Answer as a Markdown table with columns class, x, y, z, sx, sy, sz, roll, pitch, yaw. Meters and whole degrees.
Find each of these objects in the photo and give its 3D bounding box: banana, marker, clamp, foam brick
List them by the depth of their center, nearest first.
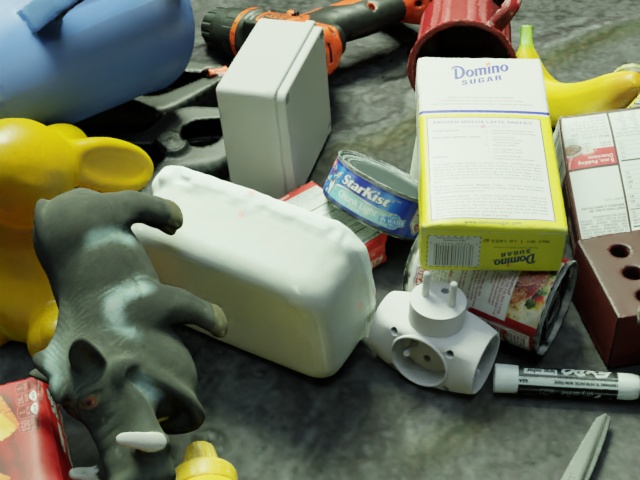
| class | x | y | z | sx | sy | sz | roll | pitch | yaw |
| --- | --- | --- | --- | --- | --- | --- | --- | --- | --- |
| marker | 0.174 | 0.094 | 0.696 | 0.121 | 0.020 | 0.020 | 3 | 43 | 6 |
| foam brick | 0.209 | 0.040 | 0.728 | 0.053 | 0.051 | 0.078 | -9 | 43 | -7 |
| clamp | -0.132 | -0.072 | 0.870 | 0.120 | 0.039 | 0.171 | 42 | 52 | 18 |
| banana | 0.198 | -0.126 | 0.881 | 0.037 | 0.070 | 0.198 | -2 | 23 | -18 |
| clamp | -0.181 | -0.115 | 0.925 | 0.210 | 0.036 | 0.164 | -5 | 44 | -4 |

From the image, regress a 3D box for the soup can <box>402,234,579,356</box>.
| class | x | y | z | sx | sy | sz | roll | pitch | yaw |
| --- | --- | --- | --- | --- | --- | --- | --- | --- | --- |
| soup can | 0.116 | 0.030 | 0.732 | 0.102 | 0.068 | 0.068 | 21 | 48 | 24 |

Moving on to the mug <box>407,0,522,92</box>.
| class | x | y | z | sx | sy | sz | roll | pitch | yaw |
| --- | --- | --- | --- | --- | --- | --- | --- | --- | --- |
| mug | 0.132 | -0.175 | 0.923 | 0.093 | 0.117 | 0.081 | 30 | 37 | -13 |

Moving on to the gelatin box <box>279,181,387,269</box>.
| class | x | y | z | sx | sy | sz | roll | pitch | yaw |
| --- | --- | --- | --- | --- | --- | --- | --- | --- | --- |
| gelatin box | -0.005 | 0.001 | 0.796 | 0.073 | 0.030 | 0.089 | -30 | 50 | -29 |

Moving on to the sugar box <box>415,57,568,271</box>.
| class | x | y | z | sx | sy | sz | roll | pitch | yaw |
| --- | --- | --- | --- | --- | --- | --- | --- | --- | --- |
| sugar box | 0.113 | -0.056 | 0.735 | 0.093 | 0.048 | 0.176 | 2 | 44 | 3 |

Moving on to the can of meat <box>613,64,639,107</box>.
| class | x | y | z | sx | sy | sz | roll | pitch | yaw |
| --- | --- | --- | --- | --- | --- | --- | --- | --- | --- |
| can of meat | 0.280 | -0.092 | 0.863 | 0.102 | 0.057 | 0.083 | 11 | 47 | 15 |

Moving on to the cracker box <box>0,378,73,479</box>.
| class | x | y | z | sx | sy | sz | roll | pitch | yaw |
| --- | --- | --- | --- | --- | --- | --- | --- | --- | --- |
| cracker box | -0.239 | 0.176 | 0.588 | 0.213 | 0.072 | 0.164 | -14 | 44 | -12 |

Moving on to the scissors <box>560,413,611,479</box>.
| class | x | y | z | sx | sy | sz | roll | pitch | yaw |
| --- | --- | --- | --- | --- | --- | --- | --- | --- | --- |
| scissors | 0.112 | 0.170 | 0.619 | 0.096 | 0.016 | 0.201 | 10 | 44 | 12 |

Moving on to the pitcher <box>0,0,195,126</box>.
| class | x | y | z | sx | sy | sz | roll | pitch | yaw |
| --- | --- | --- | --- | --- | --- | --- | --- | --- | --- |
| pitcher | -0.205 | -0.145 | 0.782 | 0.145 | 0.149 | 0.242 | 17 | 32 | 23 |

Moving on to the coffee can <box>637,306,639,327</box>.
| class | x | y | z | sx | sy | sz | roll | pitch | yaw |
| --- | --- | --- | --- | --- | --- | --- | --- | --- | --- |
| coffee can | 0.260 | 0.088 | 0.625 | 0.102 | 0.103 | 0.140 | -7 | 50 | -5 |

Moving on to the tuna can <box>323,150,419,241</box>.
| class | x | y | z | sx | sy | sz | roll | pitch | yaw |
| --- | --- | --- | --- | --- | --- | --- | --- | --- | --- |
| tuna can | 0.046 | -0.033 | 0.798 | 0.086 | 0.034 | 0.086 | 24 | 15 | -7 |

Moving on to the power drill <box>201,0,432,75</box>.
| class | x | y | z | sx | sy | sz | roll | pitch | yaw |
| --- | --- | --- | --- | --- | --- | --- | --- | --- | --- |
| power drill | 0.003 | -0.206 | 0.988 | 0.187 | 0.057 | 0.185 | -29 | 34 | -28 |

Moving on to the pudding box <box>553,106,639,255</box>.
| class | x | y | z | sx | sy | sz | roll | pitch | yaw |
| --- | --- | --- | --- | --- | --- | --- | --- | --- | --- |
| pudding box | 0.227 | -0.041 | 0.789 | 0.090 | 0.039 | 0.113 | -7 | 71 | 5 |

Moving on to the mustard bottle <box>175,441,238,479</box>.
| class | x | y | z | sx | sy | sz | roll | pitch | yaw |
| --- | --- | --- | --- | --- | --- | --- | --- | --- | --- |
| mustard bottle | -0.056 | 0.190 | 0.574 | 0.096 | 0.058 | 0.191 | -13 | 44 | -1 |
